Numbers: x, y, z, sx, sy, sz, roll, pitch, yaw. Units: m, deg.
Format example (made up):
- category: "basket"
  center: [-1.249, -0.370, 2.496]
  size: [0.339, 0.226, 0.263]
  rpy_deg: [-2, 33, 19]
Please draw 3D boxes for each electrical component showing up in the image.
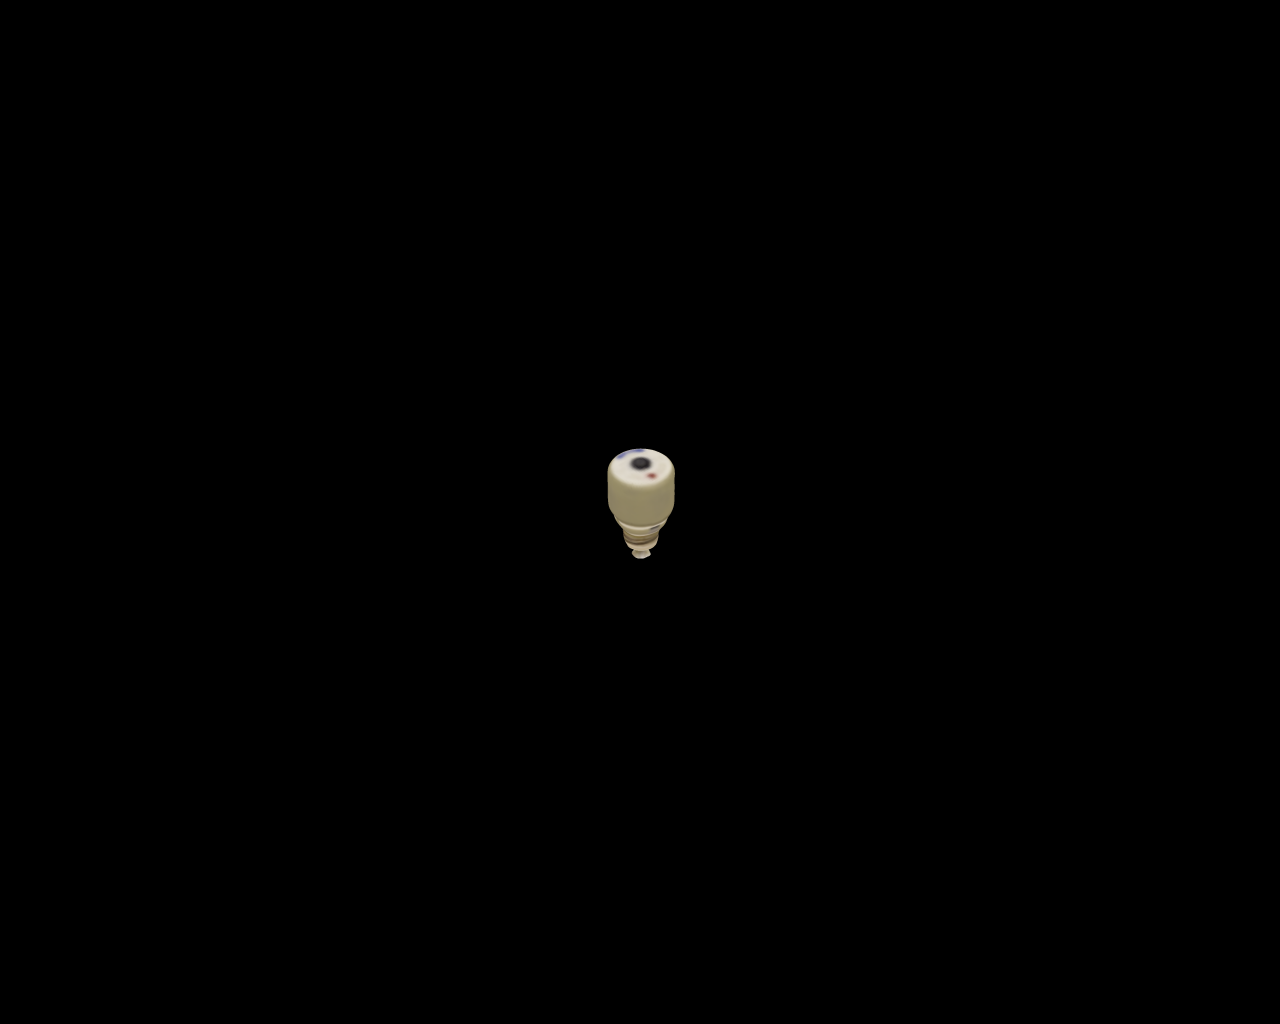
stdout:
- category: "electrical component"
  center: [0.001, -0.003, 0.650]
  size: [0.040, 0.078, 0.040]
  rpy_deg: [0, 41, 0]
